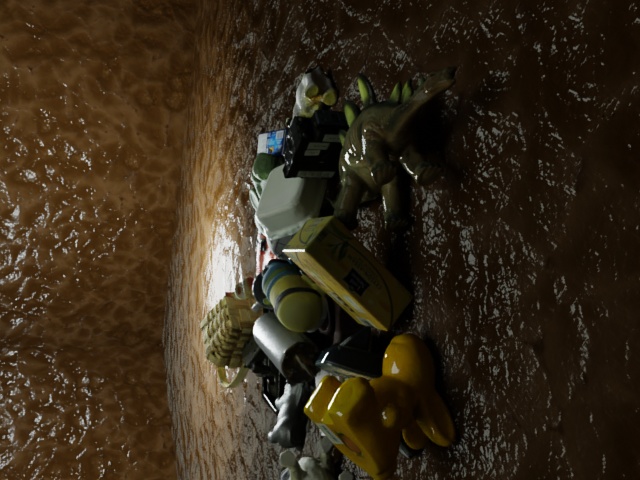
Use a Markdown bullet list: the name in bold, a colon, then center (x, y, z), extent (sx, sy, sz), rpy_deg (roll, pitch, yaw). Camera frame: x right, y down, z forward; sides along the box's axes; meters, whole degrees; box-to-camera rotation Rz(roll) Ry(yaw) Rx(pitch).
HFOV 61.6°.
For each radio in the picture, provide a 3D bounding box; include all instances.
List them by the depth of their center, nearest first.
- **radio**: center (-0.076, 0.241, 1.147), extent (0.131, 0.073, 0.229), rpy_deg (-177, 89, -67)

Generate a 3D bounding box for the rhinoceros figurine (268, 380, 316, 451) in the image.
- **rhinoceros figurine**: center (-0.047, 0.299, 1.020), extent (0.112, 0.073, 0.190), rpy_deg (101, -179, -53)

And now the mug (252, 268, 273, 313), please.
- **mug**: center (-0.090, 0.098, 1.078), extent (0.109, 0.081, 0.107), rpy_deg (-55, -4, 10)

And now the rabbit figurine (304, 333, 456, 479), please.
- **rabbit figurine**: center (0.094, 0.197, 0.669), extent (0.162, 0.173, 0.122), rpy_deg (42, 148, 1)

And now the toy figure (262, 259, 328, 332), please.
- **toy figure**: center (-0.054, 0.095, 0.930), extent (0.180, 0.089, 0.082), rpy_deg (44, 135, 50)

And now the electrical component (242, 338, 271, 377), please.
- **electrical component**: center (-0.132, 0.242, 1.141), extent (0.078, 0.045, 0.102), rpy_deg (-56, 31, 4)

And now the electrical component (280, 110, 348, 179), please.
- **electrical component**: center (0.002, -0.166, 0.935), extent (0.134, 0.115, 0.058), rpy_deg (122, 138, -51)

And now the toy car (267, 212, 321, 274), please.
- **toy car**: center (-0.054, -0.009, 1.077), extent (0.161, 0.103, 0.109), rpy_deg (111, 150, -42)

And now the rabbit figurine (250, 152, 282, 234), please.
- **rabbit figurine**: center (-0.108, -0.095, 1.167), extent (0.159, 0.121, 0.170), rpy_deg (-162, 84, -70)

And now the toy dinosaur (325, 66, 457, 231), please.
- **toy dinosaur**: center (0.075, -0.111, 0.783), extent (0.471, 0.105, 0.198), rpy_deg (128, 145, -63)

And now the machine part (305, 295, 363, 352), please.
- **machine part**: center (0.021, 0.135, 0.948), extent (0.179, 0.056, 0.179), rpy_deg (-179, 90, -66)

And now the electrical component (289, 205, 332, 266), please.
- **electrical component**: center (-0.002, -0.003, 0.983), extent (0.119, 0.048, 0.075), rpy_deg (-55, 8, -24)

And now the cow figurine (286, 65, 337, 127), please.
- **cow figurine**: center (-0.027, -0.258, 1.070), extent (0.167, 0.068, 0.098), rpy_deg (119, 151, -42)

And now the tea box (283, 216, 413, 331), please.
- **tea box**: center (0.039, 0.047, 0.764), extent (0.068, 0.169, 0.098), rpy_deg (-49, 17, -16)

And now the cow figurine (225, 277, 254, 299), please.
- **cow figurine**: center (-0.178, 0.162, 1.370), extent (0.194, 0.127, 0.085), rpy_deg (97, 162, -52)

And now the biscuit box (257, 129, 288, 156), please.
- **biscuit box**: center (-0.085, -0.215, 1.216), extent (0.203, 0.063, 0.059), rpy_deg (-161, 75, -66)

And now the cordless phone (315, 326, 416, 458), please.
- **cordless phone**: center (0.076, 0.227, 0.788), extent (0.184, 0.089, 0.146), rpy_deg (57, 167, 10)

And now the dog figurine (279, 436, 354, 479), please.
- **dog figurine**: center (-0.007, 0.465, 0.966), extent (0.190, 0.121, 0.172), rpy_deg (95, 165, -48)

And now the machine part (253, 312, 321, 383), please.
- **machine part**: center (-0.062, 0.190, 0.971), extent (0.243, 0.079, 0.079), rpy_deg (-156, 69, -63)
